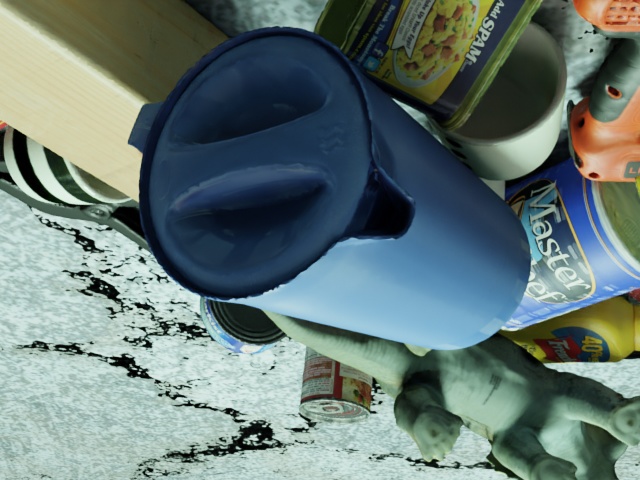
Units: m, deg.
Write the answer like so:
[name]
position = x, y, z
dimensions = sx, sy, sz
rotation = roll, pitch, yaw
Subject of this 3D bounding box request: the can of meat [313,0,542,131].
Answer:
[can of meat]
position = 0.056, -0.121, 0.563
dimensions = 0.083, 0.057, 0.102
rotation = 23, 110, -24

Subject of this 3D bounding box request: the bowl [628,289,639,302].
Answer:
[bowl]
position = 0.288, 0.015, 0.820
dimensions = 0.162, 0.055, 0.162
rotation = 5, 153, 2

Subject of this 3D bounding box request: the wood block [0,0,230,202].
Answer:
[wood block]
position = -0.135, -0.107, 0.630
dimensions = 0.091, 0.090, 0.205
rotation = -16, 145, 35

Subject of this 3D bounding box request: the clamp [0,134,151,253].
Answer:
[clamp]
position = -0.168, -0.031, 0.841
dimensions = 0.209, 0.036, 0.165
rotation = 15, 152, -12

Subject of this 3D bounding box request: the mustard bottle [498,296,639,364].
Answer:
[mustard bottle]
position = 0.216, 0.079, 0.955
dimensions = 0.192, 0.058, 0.096
rotation = -2, 148, 14

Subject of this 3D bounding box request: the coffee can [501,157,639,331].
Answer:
[coffee can]
position = 0.176, -0.002, 0.756
dimensions = 0.102, 0.103, 0.141
rotation = 23, 149, -30

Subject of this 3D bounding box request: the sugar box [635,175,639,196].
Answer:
[sugar box]
position = 0.271, -0.055, 0.590
dimensions = 0.093, 0.048, 0.176
rotation = 9, 150, -25

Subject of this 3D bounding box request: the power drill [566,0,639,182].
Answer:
[power drill]
position = 0.224, -0.103, 0.604
dimensions = 0.184, 0.057, 0.188
rotation = 2, 151, 3

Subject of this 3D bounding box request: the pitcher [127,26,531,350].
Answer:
[pitcher]
position = 0.017, -0.014, 0.593
dimensions = 0.145, 0.149, 0.242
rotation = -30, 152, 22

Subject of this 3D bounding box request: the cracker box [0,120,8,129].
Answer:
[cracker box]
position = -0.300, -0.125, 0.649
dimensions = 0.164, 0.072, 0.213
rotation = -18, 145, 40

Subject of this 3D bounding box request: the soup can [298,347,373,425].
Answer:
[soup can]
position = 0.018, 0.117, 1.021
dimensions = 0.068, 0.102, 0.068
rotation = 5, 153, 2

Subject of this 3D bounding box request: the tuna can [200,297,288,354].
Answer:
[tuna can]
position = -0.062, 0.056, 0.937
dimensions = 0.086, 0.086, 0.034
rotation = 15, 153, -17
